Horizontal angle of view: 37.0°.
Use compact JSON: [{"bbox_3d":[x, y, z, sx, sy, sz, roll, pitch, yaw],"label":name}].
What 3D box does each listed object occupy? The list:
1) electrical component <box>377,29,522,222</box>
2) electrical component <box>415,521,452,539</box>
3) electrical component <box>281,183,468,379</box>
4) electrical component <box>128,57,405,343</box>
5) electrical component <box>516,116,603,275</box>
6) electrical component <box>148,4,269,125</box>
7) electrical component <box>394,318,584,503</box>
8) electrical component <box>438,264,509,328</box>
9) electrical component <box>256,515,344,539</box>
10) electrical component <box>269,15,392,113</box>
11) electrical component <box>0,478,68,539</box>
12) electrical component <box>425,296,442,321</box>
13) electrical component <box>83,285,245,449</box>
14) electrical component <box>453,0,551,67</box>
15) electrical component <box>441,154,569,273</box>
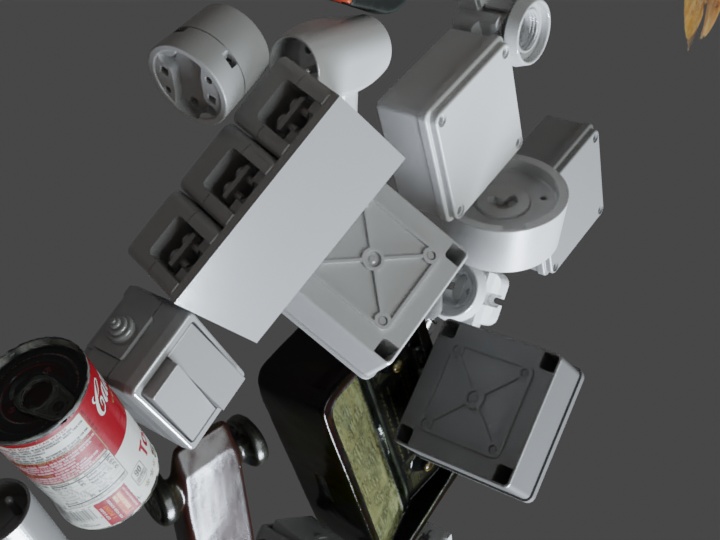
[{"bbox_3d":[0.073,-0.114,0.844,0.108,0.056,0.108,-48,141,-29],"label":"electrical component"},{"bbox_3d":[0.033,0.290,0.974,0.062,0.089,0.150,-40,137,-38],"label":"electrical component"},{"bbox_3d":[0.000,0.000,0.750,0.108,0.109,0.056,-52,-175,-24],"label":"electrical component"},{"bbox_3d":[-0.058,-0.042,0.653,0.150,0.062,0.089,-51,147,3],"label":"electrical component"},{"bbox_3d":[0.179,-0.071,1.020,0.108,0.056,0.108,-47,141,-30],"label":"electrical component"},{"bbox_3d":[-0.085,-0.119,0.618,0.047,0.055,0.055,-52,143,-31],"label":"electrical component"},{"bbox_3d":[0.098,0.106,0.822,0.056,0.109,0.108,37,74,-52],"label":"electrical component"},{"bbox_3d":[0.091,0.018,0.942,0.057,0.058,0.078,12,97,-60],"label":"electrical component"},{"bbox_3d":[-0.034,0.238,0.844,0.062,0.096,0.061,14,96,-57],"label":"electrical component"},{"bbox_3d":[-0.019,-0.124,0.718,0.077,0.043,0.079,-29,130,-45],"label":"electrical component"},{"bbox_3d":[-0.194,0.161,0.622,0.043,0.043,0.081,-49,142,-29],"label":"electrical component"},{"bbox_3d":[0.048,0.006,0.888,0.040,0.040,0.078,-33,132,-43],"label":"electrical component"},{"bbox_3d":[-0.121,0.058,0.655,0.061,0.061,0.096,-56,145,-19],"label":"electrical component"},{"bbox_3d":[0.115,-0.195,0.860,0.058,0.057,0.078,-53,143,-23],"label":"electrical component"},{"bbox_3d":[0.120,-0.043,0.908,0.108,0.108,0.060,-42,144,-35],"label":"electrical component"}]
